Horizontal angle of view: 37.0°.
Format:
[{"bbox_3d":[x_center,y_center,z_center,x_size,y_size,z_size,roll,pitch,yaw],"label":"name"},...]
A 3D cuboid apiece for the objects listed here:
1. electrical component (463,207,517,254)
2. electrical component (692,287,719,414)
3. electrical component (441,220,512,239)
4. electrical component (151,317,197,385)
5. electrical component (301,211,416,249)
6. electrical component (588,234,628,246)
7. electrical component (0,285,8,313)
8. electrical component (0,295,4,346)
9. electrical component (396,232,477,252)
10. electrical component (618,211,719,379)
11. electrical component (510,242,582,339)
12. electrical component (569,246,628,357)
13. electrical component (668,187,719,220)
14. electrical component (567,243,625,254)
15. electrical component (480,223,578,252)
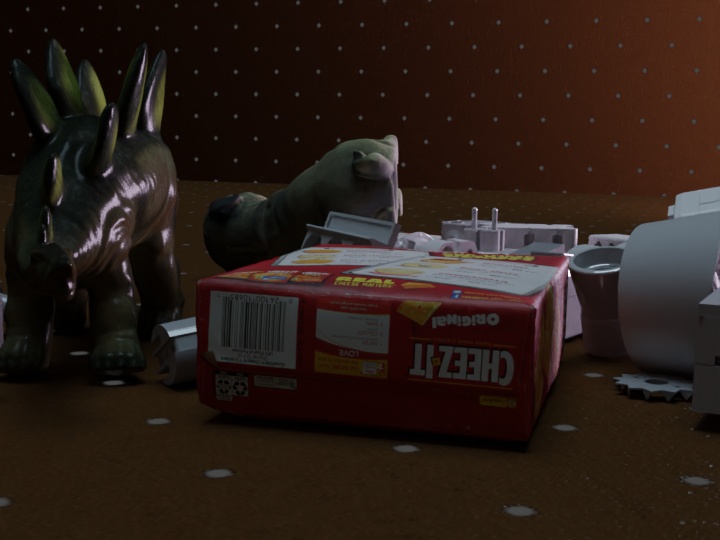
[{"bbox_3d":[0.110,-0.018,0.962,0.066,0.076,0.047,4,8,23],"label":"electrical component"},{"bbox_3d":[0.233,0.042,0.563,0.089,0.061,0.150,4,8,26],"label":"electrical component"},{"bbox_3d":[0.121,-0.024,1.120,0.080,0.051,0.080,1,7,0],"label":"electrical component"},{"bbox_3d":[-0.089,0.043,0.603,0.046,0.040,0.040,-9,12,-32],"label":"electrical component"},{"bbox_3d":[0.000,0.000,0.851,0.063,0.078,0.121,22,-3,-26],"label":"electrical component"},{"bbox_3d":[0.270,-0.009,1.036,0.077,0.047,0.066,-3,8,-31],"label":"electrical component"},{"bbox_3d":[-0.259,0.023,0.725,0.062,0.048,0.048,8,7,-1],"label":"electrical component"},{"bbox_3d":[-0.254,0.017,0.640,0.066,0.076,0.047,2,7,8],"label":"electrical component"},{"bbox_3d":[0.060,-0.001,0.906,0.078,0.058,0.057,-6,13,-42],"label":"electrical component"},{"bbox_3d":[0.193,0.015,0.629,0.064,0.099,0.099,-2,4,36],"label":"electrical component"},{"bbox_3d":[0.139,0.013,0.782,0.062,0.061,0.096,6,9,34],"label":"electrical component"},{"bbox_3d":[0.158,0.023,0.689,0.044,0.065,0.044,-9,21,4],"label":"electrical component"},{"bbox_3d":[0.314,-0.019,0.963,0.061,0.096,0.061,-9,21,23],"label":"electrical component"},{"bbox_3d":[0.227,0.003,0.913,0.138,0.052,0.074,-2,8,-22],"label":"electrical component"},{"bbox_3d":[0.159,-0.014,1.026,0.089,0.055,0.050,1,7,4],"label":"electrical component"}]
